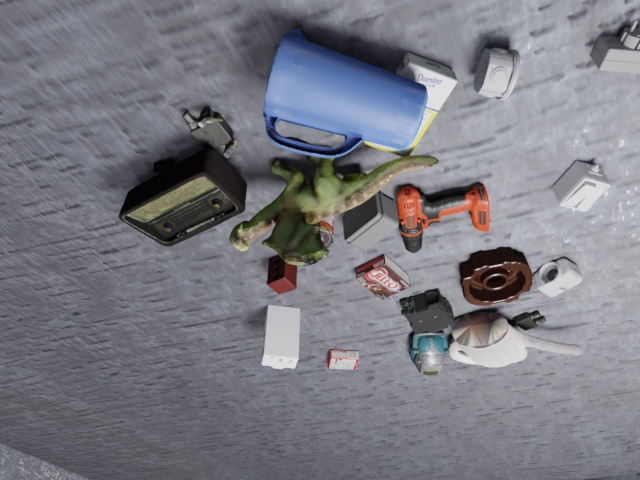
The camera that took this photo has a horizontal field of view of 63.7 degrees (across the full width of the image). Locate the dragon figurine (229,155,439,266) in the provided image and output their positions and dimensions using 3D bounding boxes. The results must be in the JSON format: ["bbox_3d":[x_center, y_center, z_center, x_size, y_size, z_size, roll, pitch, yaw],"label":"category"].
[{"bbox_3d":[0.003,-0.047,0.936,0.409,0.248,0.120,-7,139,28],"label":"dragon figurine"}]

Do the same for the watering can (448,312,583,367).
[{"bbox_3d":[0.506,0.275,1.399,0.345,0.106,0.220,-15,136,30],"label":"watering can"}]
